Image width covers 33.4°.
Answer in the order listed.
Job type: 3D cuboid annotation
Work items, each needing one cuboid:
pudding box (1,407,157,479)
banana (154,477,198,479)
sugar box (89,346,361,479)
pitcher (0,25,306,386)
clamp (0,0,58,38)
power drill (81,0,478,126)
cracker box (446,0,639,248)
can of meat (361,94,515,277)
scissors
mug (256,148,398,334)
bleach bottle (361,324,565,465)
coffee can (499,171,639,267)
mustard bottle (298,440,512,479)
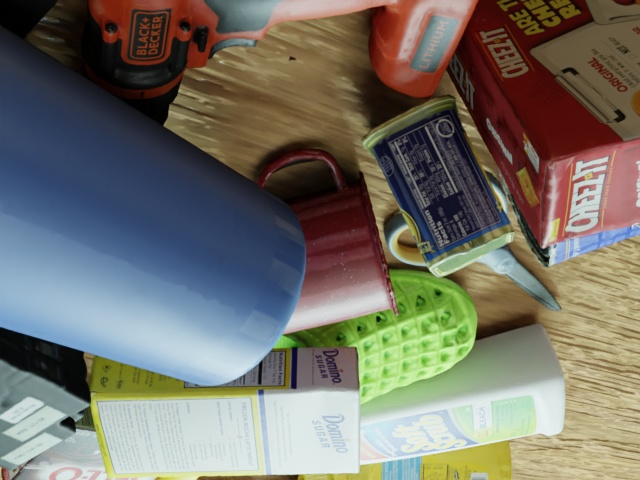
[{"bbox_3d":[-0.169,0.158,0.805,0.113,0.039,0.090,20,127,-37],"label":"pudding box"},{"bbox_3d":[-0.098,0.184,0.849,0.069,0.037,0.198,31,121,-2],"label":"banana"},{"bbox_3d":[-0.061,0.117,0.719,0.176,0.048,0.093,-2,132,-1],"label":"sugar box"},{"bbox_3d":[-0.133,-0.016,0.504,0.242,0.149,0.145,28,112,-37],"label":"pitcher"},{"bbox_3d":[-0.138,-0.156,0.464,0.164,0.036,0.210,-8,142,-22],"label":"clamp"},{"bbox_3d":[-0.025,-0.105,0.539,0.187,0.057,0.185,-6,152,-18],"label":"power drill"},{"bbox_3d":[0.186,-0.095,0.554,0.213,0.164,0.072,-14,138,-5],"label":"cracker box"},{"bbox_3d":[0.071,-0.028,0.618,0.057,0.084,0.102,-26,172,7],"label":"can of meat"},{"bbox_3d":[0.111,0.018,0.768,0.096,0.016,0.201,-23,140,8],"label":"scissors"},{"bbox_3d":[-0.004,0.001,0.661,0.081,0.093,0.117,-14,110,3],"label":"mug"},{"bbox_3d":[0.066,0.141,0.857,0.251,0.068,0.102,-15,140,0],"label":"bleach bottle"},{"bbox_3d":[0.187,-0.054,0.648,0.140,0.103,0.103,-19,140,1],"label":"coffee can"},{"bbox_3d":[0.071,0.209,0.918,0.191,0.058,0.096,6,95,-25],"label":"mustard bottle"}]
